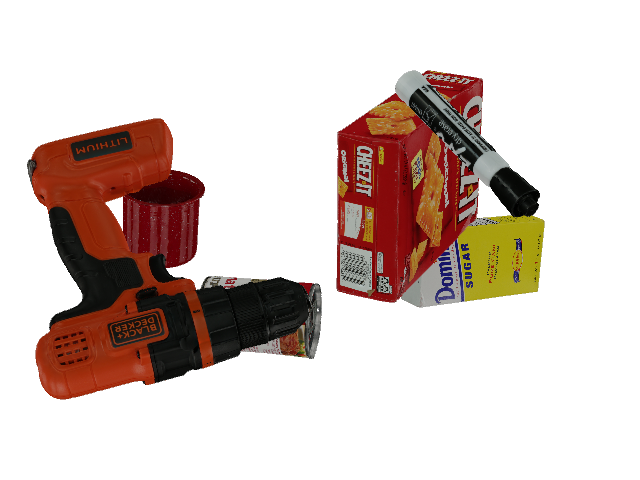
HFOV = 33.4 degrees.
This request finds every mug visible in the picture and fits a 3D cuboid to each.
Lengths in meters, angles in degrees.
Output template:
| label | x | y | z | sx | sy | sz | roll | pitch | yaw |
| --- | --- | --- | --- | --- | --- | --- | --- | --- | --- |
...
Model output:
| label | x | y | z | sx | sy | sz | roll | pitch | yaw |
| --- | --- | --- | --- | --- | --- | --- | --- | --- | --- |
| mug | -0.179 | -0.028 | 1.171 | 0.093 | 0.081 | 0.117 | -9 | 31 | -27 |

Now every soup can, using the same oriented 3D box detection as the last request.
| label | x | y | z | sx | sy | sz | roll | pitch | yaw |
| --- | --- | --- | --- | --- | --- | --- | --- | --- | --- |
| soup can | -0.054 | 0.068 | 0.958 | 0.102 | 0.068 | 0.068 | 4 | 1 | 9 |

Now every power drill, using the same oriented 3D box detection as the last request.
| label | x | y | z | sx | sy | sz | roll | pitch | yaw |
| --- | --- | --- | --- | --- | --- | --- | --- | --- | --- |
| power drill | -0.116 | 0.006 | 0.736 | 0.184 | 0.188 | 0.057 | -14 | -30 | -14 |

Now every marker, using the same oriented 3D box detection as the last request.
| label | x | y | z | sx | sy | sz | roll | pitch | yaw |
| --- | --- | --- | --- | --- | --- | --- | --- | --- | --- |
| marker | 0.082 | -0.055 | 0.600 | 0.020 | 0.020 | 0.121 | 0 | 40 | -41 |

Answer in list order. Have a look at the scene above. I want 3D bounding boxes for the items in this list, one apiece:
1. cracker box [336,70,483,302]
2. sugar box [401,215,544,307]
| label | x | y | z | sx | sy | sz | roll | pitch | yaw |
| --- | --- | --- | --- | --- | --- | --- | --- | --- | --- |
| cracker box | 0.092 | -0.058 | 1.046 | 0.072 | 0.164 | 0.213 | 13 | 29 | 26 |
| sugar box | 0.180 | 0.022 | 1.251 | 0.175 | 0.093 | 0.048 | -7 | 17 | -31 |
